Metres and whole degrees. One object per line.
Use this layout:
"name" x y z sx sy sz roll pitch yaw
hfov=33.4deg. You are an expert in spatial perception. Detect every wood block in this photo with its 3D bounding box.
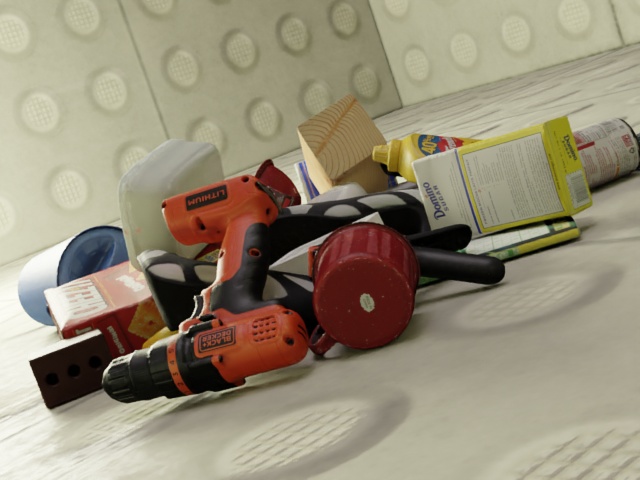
"wood block" 0.035 -0.111 1.490 0.091 0.090 0.206 -32 -14 -4

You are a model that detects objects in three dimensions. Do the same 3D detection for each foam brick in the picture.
"foam brick" -0.246 0.126 1.060 0.078 0.053 0.051 -22 9 -14

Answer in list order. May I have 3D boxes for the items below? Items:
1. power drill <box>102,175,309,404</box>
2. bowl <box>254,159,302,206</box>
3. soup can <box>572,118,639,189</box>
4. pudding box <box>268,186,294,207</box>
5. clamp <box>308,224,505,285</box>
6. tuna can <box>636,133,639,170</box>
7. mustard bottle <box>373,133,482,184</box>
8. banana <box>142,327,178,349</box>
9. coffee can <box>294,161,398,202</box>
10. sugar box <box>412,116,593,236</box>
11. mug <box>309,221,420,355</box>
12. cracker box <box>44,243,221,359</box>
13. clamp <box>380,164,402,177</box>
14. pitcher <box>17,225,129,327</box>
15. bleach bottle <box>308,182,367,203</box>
"power drill" -0.100 0.044 0.916 0.185 0.187 0.057 -15 -35 16
"bowl" -0.064 -0.023 1.404 0.055 0.162 0.162 16 16 9
"soup can" 0.298 -0.091 1.196 0.102 0.068 0.069 -21 8 -14
"pudding box" -0.070 -0.002 1.268 0.113 0.039 0.090 114 179 -70
"clamp" 0.075 0.012 0.969 0.171 0.039 0.120 2 12 1
"tuna can" 0.394 -0.109 1.218 0.086 0.034 0.086 -19 8 3
"mustard bottle" 0.161 -0.098 1.328 0.192 0.058 0.096 7 30 8
"banana" -0.085 0.077 1.094 0.197 0.037 0.070 -21 -11 -27
"coffee can" 0.042 -0.091 1.646 0.140 0.103 0.103 -19 8 0
"sugar box" 0.178 -0.057 1.068 0.048 0.093 0.177 -20 5 -39
"mug" 0.029 0.048 0.879 0.117 0.093 0.081 -49 7 14
"cracker box" -0.189 0.065 1.191 0.213 0.072 0.164 -21 18 -16
"clamp" 0.163 -0.094 1.492 0.210 0.036 0.164 -16 -18 -6
"pitcher" -0.314 0.054 1.435 0.149 0.145 0.243 15 -13 -29
"bleach bottle" -0.009 0.002 1.304 0.103 0.068 0.250 -29 8 24
